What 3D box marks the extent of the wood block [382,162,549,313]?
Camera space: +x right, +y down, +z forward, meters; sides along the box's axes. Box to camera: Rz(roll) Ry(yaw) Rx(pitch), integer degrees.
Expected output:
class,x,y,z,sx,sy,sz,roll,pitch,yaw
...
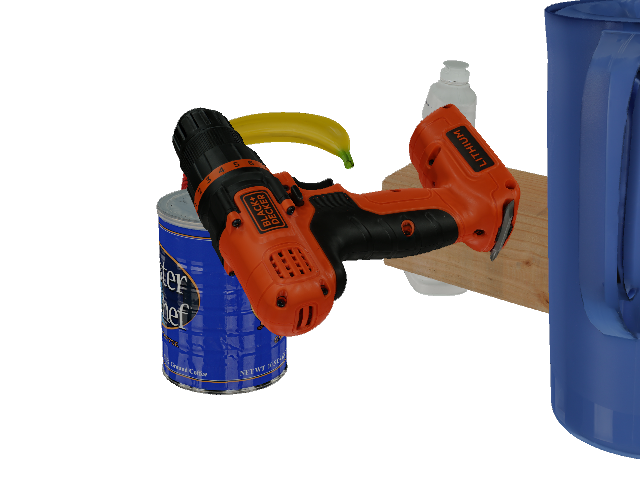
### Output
class,x,y,z,sx,sy,sz,roll,pitch,yaw
wood block,0.165,-0.008,0.961,0.206,0.090,0.090,17,32,35

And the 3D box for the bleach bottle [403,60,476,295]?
class,x,y,z,sx,sy,sz,roll,pitch,yaw
bleach bottle,0.138,-0.071,1.183,0.068,0.251,0.102,0,25,-10

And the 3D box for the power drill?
class,x,y,z,sx,sy,sz,roll,pitch,yaw
power drill,0.014,-0.032,0.672,0.187,0.184,0.057,-15,-39,-20

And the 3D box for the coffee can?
class,x,y,z,sx,sy,sz,roll,pitch,yaw
coffee can,-0.077,0.037,0.847,0.103,0.140,0.103,1,18,-1

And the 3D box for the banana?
class,x,y,z,sx,sy,sz,roll,pitch,yaw
banana,-0.046,-0.129,1.292,0.198,0.037,0.069,8,39,18

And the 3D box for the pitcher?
class,x,y,z,sx,sy,sz,roll,pitch,yaw
pitcher,0.178,-0.007,0.569,0.149,0.243,0.145,-5,18,-12

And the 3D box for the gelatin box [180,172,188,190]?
class,x,y,z,sx,sy,sz,roll,pitch,yaw
gelatin box,-0.100,-0.033,1.087,0.089,0.073,0.030,6,-43,-3
